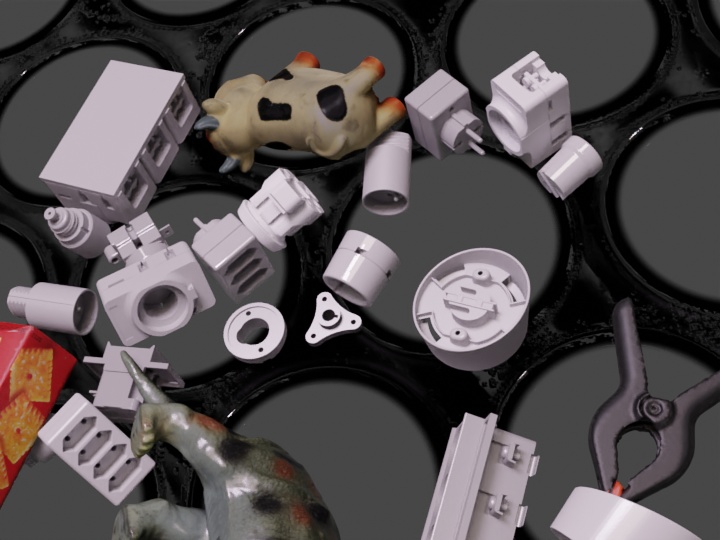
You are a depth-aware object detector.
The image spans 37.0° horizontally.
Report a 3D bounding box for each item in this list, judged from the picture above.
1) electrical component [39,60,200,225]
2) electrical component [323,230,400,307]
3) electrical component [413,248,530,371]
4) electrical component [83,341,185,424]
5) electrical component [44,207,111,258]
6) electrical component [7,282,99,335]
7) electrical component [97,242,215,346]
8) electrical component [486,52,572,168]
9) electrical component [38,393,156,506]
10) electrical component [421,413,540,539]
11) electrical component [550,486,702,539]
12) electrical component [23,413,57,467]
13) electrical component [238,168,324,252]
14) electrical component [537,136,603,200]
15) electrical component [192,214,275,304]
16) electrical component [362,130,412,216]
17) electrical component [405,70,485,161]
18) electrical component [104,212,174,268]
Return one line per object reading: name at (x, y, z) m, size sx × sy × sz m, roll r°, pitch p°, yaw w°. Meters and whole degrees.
electrical component at (-0.234, -0.126, 1.071) m, size 0.089 × 0.061 × 0.150 m, roll 14°, pitch 64°, yaw 21°
electrical component at (0.000, 0.000, 0.944) m, size 0.055 × 0.055 × 0.047 m, roll 24°, pitch 72°, yaw 25°
electrical component at (0.094, 0.033, 0.895) m, size 0.099 × 0.064 × 0.099 m, roll -6°, pitch 59°, yaw 10°
electrical component at (-0.201, 0.101, 0.940) m, size 0.081 × 0.042 × 0.063 m, roll 3°, pitch 62°, yaw 16°
electrical component at (-0.271, -0.040, 1.023) m, size 0.040 × 0.078 × 0.040 m, roll -8°, pitch 69°, yaw 21°
electrical component at (-0.290, 0.034, 1.001) m, size 0.081 × 0.043 × 0.043 m, roll 7°, pitch 62°, yaw 18°
electrical component at (-0.182, 0.022, 0.961) m, size 0.089 × 0.050 × 0.055 m, roll -26°, pitch 31°, yaw -10°
electrical component at (0.152, -0.141, 0.969) m, size 0.056 × 0.089 × 0.050 m, roll -35°, pitch 58°, yaw -8°
electrical component at (-0.226, 0.146, 0.905) m, size 0.047 × 0.083 × 0.076 m, roll -48°, pitch 24°, yaw -15°
electrical component at (0.088, 0.179, 0.809) m, size 0.063 × 0.078 × 0.121 m, roll 19°, pitch 64°, yaw -1°
electrical component at (0.187, 0.192, 0.760) m, size 0.099 × 0.099 × 0.064 m, roll 36°, pitch 80°, yaw 29°
electrical component at (-0.282, 0.154, 0.933) m, size 0.061 × 0.035 × 0.035 m, roll -36°, pitch 58°, yaw -7°
electrical component at (-0.074, -0.054, 0.986) m, size 0.057 × 0.078 × 0.058 m, roll -41°, pitch 86°, yaw 9°
electrical component at (0.187, -0.090, 0.961) m, size 0.046 × 0.040 × 0.040 m, roll -43°, pitch 59°, yaw -6°
electrical component at (-0.126, -0.020, 0.979) m, size 0.047 × 0.065 × 0.077 m, roll -41°, pitch 59°, yaw -12°
electrical component at (0.026, -0.096, 1.001) m, size 0.043 × 0.043 × 0.081 m, roll -3°, pitch 59°, yaw 12°
electrical component at (0.088, -0.133, 0.994) m, size 0.047 × 0.065 × 0.077 m, roll -40°, pitch 59°, yaw -11°
electrical component at (-0.202, -0.016, 1.008) m, size 0.066 × 0.048 × 0.055 m, roll -32°, pitch 50°, yaw -6°
